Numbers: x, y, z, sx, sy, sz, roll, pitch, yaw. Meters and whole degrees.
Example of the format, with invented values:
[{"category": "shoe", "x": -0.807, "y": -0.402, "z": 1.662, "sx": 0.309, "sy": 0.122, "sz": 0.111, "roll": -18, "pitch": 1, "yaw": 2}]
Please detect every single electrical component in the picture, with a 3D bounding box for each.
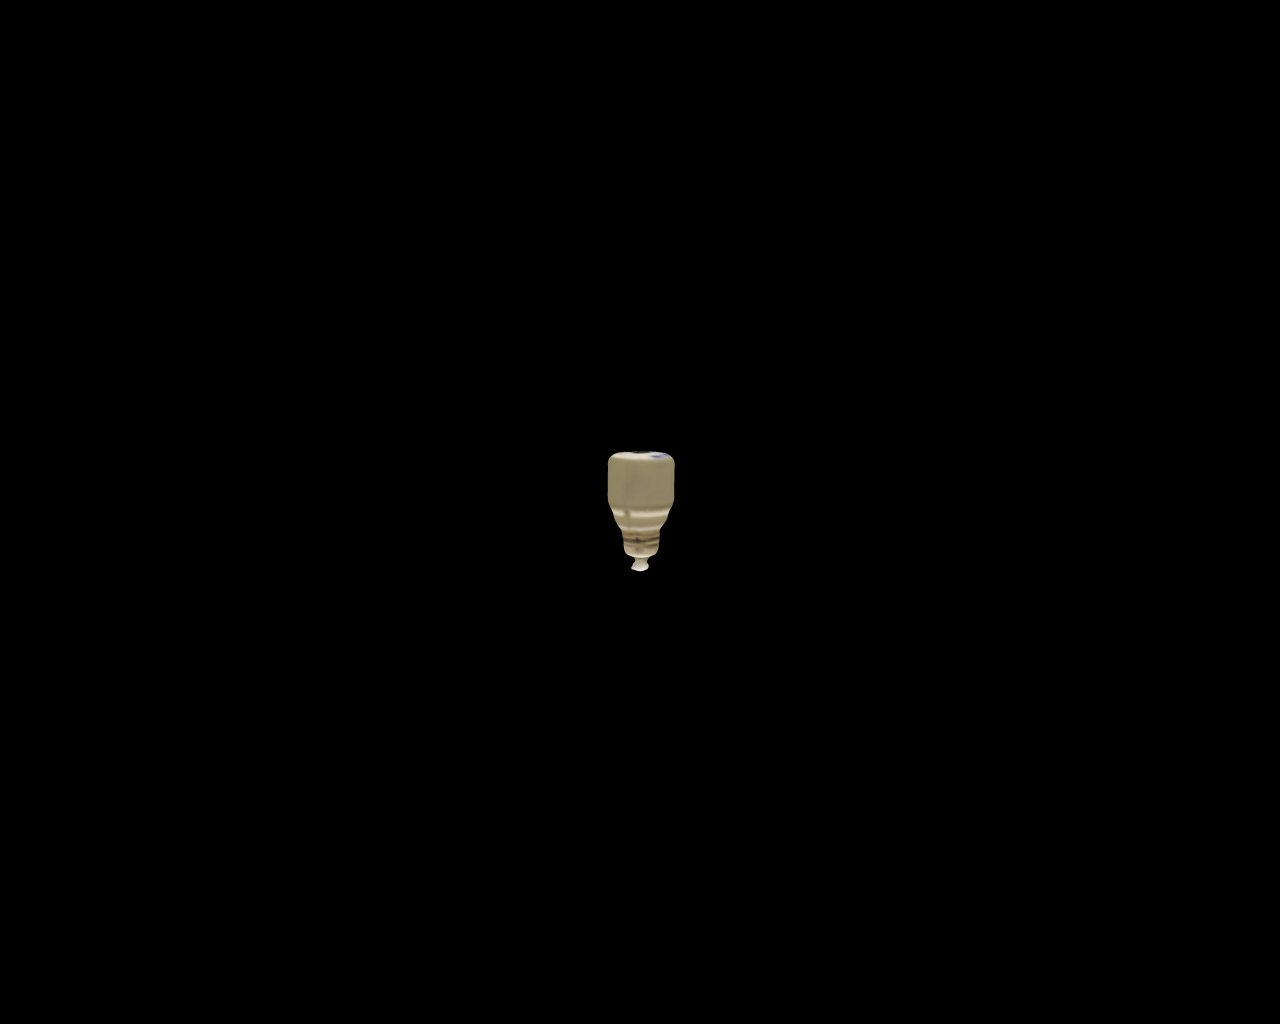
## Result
[{"category": "electrical component", "x": 0.001, "y": -0.003, "z": 0.650, "sx": 0.040, "sy": 0.078, "sz": 0.040, "roll": 0, "pitch": 9, "yaw": 0}]
